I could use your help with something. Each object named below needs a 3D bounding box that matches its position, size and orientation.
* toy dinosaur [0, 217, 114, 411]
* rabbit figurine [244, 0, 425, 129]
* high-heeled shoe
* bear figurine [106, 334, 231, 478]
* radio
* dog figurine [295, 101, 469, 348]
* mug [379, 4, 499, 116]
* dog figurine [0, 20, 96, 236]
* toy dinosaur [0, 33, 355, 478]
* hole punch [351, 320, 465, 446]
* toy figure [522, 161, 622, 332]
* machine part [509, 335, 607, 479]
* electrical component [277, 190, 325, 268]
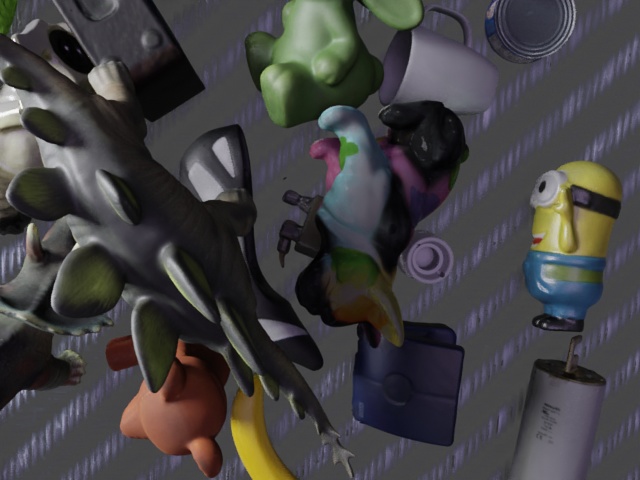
[{"bbox_3d":[-0.338,0.135,0.466,0.131,0.192,0.405,44,62,4],"label":"toy dinosaur"},{"bbox_3d":[0.010,-0.202,0.482,0.159,0.121,0.170,-6,131,-6],"label":"rabbit figurine"},{"bbox_3d":[-0.055,0.005,0.546,0.249,0.086,0.145,42,96,0],"label":"high-heeled shoe"},{"bbox_3d":[-0.144,0.147,0.504,0.132,0.196,0.120,-24,100,1],"label":"bear figurine"},{"bbox_3d":[-0.203,-0.228,0.491,0.073,0.131,0.229,-34,97,-1],"label":"radio"},{"bbox_3d":[0.065,-0.010,0.513,0.192,0.108,0.219,-7,81,-15],"label":"dog figurine"},{"bbox_3d":[0.126,-0.175,0.547,0.107,0.081,0.109,13,89,-16],"label":"mug"},{"bbox_3d":[-0.297,-0.106,0.527,0.191,0.172,0.121,-27,138,24],"label":"dog figurine"},{"bbox_3d":[-0.108,0.019,0.415,0.105,0.199,0.470,-35,120,13],"label":"toy dinosaur"},{"bbox_3d":[0.093,0.149,0.574,0.116,0.092,0.142,4,100,0],"label":"hole punch"},{"bbox_3d":[0.266,0.007,0.571,0.089,0.082,0.180,1,92,-15],"label":"toy figure"},{"bbox_3d":[0.259,0.224,0.595,0.079,0.079,0.243,9,97,-4],"label":"machine part"},{"bbox_3d":[0.000,-0.002,0.574,0.102,0.045,0.078,16,67,-8],"label":"electrical component"}]
